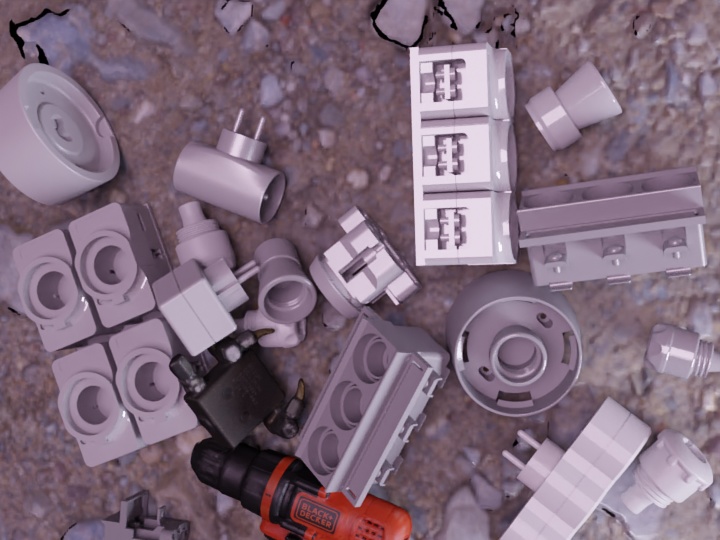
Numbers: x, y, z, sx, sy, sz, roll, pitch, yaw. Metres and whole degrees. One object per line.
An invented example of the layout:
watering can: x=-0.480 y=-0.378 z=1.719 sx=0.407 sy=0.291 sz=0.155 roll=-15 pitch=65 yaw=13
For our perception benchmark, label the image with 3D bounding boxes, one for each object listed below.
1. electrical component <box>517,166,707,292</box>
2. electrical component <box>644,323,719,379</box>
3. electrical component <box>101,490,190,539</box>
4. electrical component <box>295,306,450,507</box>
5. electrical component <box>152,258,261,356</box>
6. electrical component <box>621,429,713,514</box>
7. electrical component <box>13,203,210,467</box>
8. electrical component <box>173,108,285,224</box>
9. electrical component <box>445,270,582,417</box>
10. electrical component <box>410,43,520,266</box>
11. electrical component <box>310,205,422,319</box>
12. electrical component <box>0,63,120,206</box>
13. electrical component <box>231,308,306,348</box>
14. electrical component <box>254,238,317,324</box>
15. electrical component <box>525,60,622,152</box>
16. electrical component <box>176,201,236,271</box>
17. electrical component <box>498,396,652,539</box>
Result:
electrical component: x=0.177 y=-0.028 z=0.752 sx=0.121 sy=0.078 sz=0.063 roll=-7 pitch=110 yaw=16
electrical component: x=0.233 y=0.060 z=0.754 sx=0.061 sy=0.035 sz=0.035 roll=15 pitch=95 yaw=13
electrical component: x=-0.173 y=0.223 z=0.868 sx=0.064 sy=0.042 sz=0.081 roll=5 pitch=93 yaw=14
electrical component: x=0.011 y=0.099 z=0.787 sx=0.079 sy=0.063 sz=0.121 roll=43 pitch=115 yaw=41
electrical component: x=-0.108 y=0.016 z=0.800 sx=0.077 sy=0.066 sz=0.047 roll=-33 pitch=110 yaw=-5
electrical component: x=0.212 y=0.146 z=0.756 sx=0.048 sy=0.048 sz=0.062 roll=48 pitch=109 yaw=10
electrical component: x=-0.196 y=0.051 z=0.863 sx=0.105 sy=0.060 sz=0.186 roll=-22 pitch=85 yaw=15
electrical component: x=-0.096 y=-0.086 z=0.841 sx=0.077 sy=0.044 sz=0.079 roll=22 pitch=96 yaw=15
electrical component: x=0.112 y=0.055 z=0.783 sx=0.099 sy=0.064 sz=0.099 roll=1 pitch=104 yaw=4
electrical component: x=0.078 y=-0.079 z=0.768 sx=0.062 sy=0.089 sz=0.150 roll=-2 pitch=90 yaw=16
electrical component: x=0.000 y=0.000 z=0.808 sx=0.057 sy=0.058 sz=0.078 roll=-39 pitch=81 yaw=10
electrical component: x=-0.251 y=-0.102 z=0.856 sx=0.060 sy=0.108 sz=0.108 roll=-30 pitch=83 yaw=20
electrical component: x=-0.075 y=0.044 z=0.842 sx=0.061 sy=0.035 sz=0.035 roll=-2 pitch=90 yaw=18
electrical component: x=-0.060 y=0.005 z=0.821 sx=0.044 sy=0.065 sz=0.044 roll=-7 pitch=125 yaw=-10
electrical component: x=0.152 y=-0.116 z=0.769 sx=0.055 sy=0.045 sz=0.045 roll=-33 pitch=82 yaw=14
electrical component: x=-0.126 y=-0.023 z=0.851 sx=0.043 sy=0.043 sz=0.062 roll=-22 pitch=84 yaw=15
electrical component: x=0.138 y=0.146 z=0.772 sx=0.074 sy=0.052 sz=0.138 roll=37 pitch=100 yaw=13
